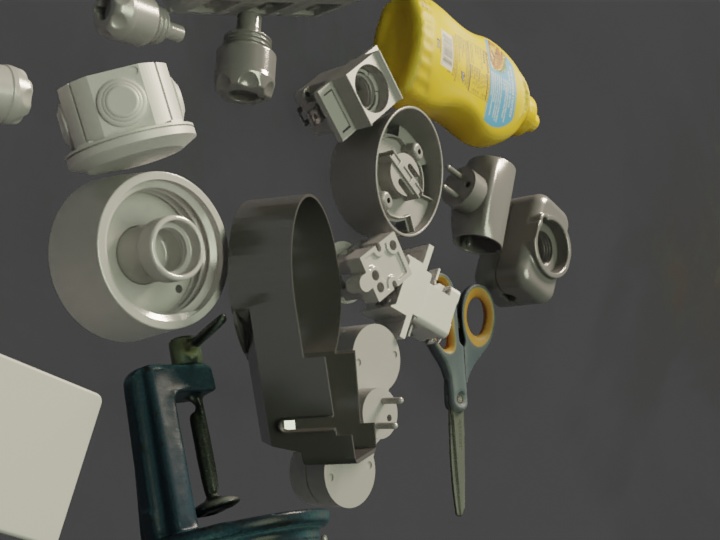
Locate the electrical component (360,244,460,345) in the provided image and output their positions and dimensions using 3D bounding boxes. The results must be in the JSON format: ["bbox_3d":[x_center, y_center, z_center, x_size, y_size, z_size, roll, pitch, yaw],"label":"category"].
[{"bbox_3d":[0.042,0.025,0.853,0.064,0.042,0.081,31,66,-27],"label":"electrical component"}]

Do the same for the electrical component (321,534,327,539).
[{"bbox_3d":[-0.030,0.227,0.754,0.077,0.044,0.079,3,82,-46],"label":"electrical component"}]

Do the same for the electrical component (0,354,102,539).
[{"bbox_3d":[-0.203,0.097,0.593,0.100,0.048,0.099,31,62,-39],"label":"electrical component"}]

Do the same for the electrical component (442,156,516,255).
[{"bbox_3d":[0.097,-0.064,0.931,0.079,0.043,0.077,31,63,-39],"label":"electrical component"}]

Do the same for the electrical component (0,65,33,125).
[{"bbox_3d":[-0.221,-0.103,0.615,0.061,0.035,0.035,4,81,-44],"label":"electrical component"}]

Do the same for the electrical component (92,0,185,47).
[{"bbox_3d":[-0.142,-0.163,0.706,0.061,0.035,0.035,9,77,-47],"label":"electrical component"}]

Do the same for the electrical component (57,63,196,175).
[{"bbox_3d":[-0.145,-0.092,0.660,0.080,0.080,0.051,-18,92,-46],"label":"electrical component"}]

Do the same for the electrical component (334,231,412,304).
[{"bbox_3d":[0.000,0.000,0.812,0.066,0.055,0.048,-39,111,-42],"label":"electrical component"}]

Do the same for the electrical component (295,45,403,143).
[{"bbox_3d":[-0.011,-0.132,0.815,0.081,0.064,0.042,-45,117,-40],"label":"electrical component"}]

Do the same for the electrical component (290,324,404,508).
[{"bbox_3d":[0.002,0.105,0.785,0.052,0.074,0.138,32,62,-38],"label":"electrical component"}]

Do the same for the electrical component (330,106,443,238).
[{"bbox_3d":[0.026,-0.074,0.843,0.099,0.064,0.099,9,78,-45],"label":"electrical component"}]

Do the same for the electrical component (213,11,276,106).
[{"bbox_3d":[-0.080,-0.151,0.762,0.043,0.043,0.062,16,70,-43],"label":"electrical component"}]

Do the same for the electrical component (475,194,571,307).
[{"bbox_3d":[0.149,-0.018,0.967,0.054,0.059,0.095,37,59,-36],"label":"electrical component"}]

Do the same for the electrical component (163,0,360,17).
[{"bbox_3d":[-0.070,-0.234,0.772,0.150,0.062,0.089,-13,93,-46],"label":"electrical component"}]

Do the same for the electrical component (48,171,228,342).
[{"bbox_3d":[-0.132,-0.010,0.674,0.108,0.060,0.108,9,78,-45],"label":"electrical component"}]
